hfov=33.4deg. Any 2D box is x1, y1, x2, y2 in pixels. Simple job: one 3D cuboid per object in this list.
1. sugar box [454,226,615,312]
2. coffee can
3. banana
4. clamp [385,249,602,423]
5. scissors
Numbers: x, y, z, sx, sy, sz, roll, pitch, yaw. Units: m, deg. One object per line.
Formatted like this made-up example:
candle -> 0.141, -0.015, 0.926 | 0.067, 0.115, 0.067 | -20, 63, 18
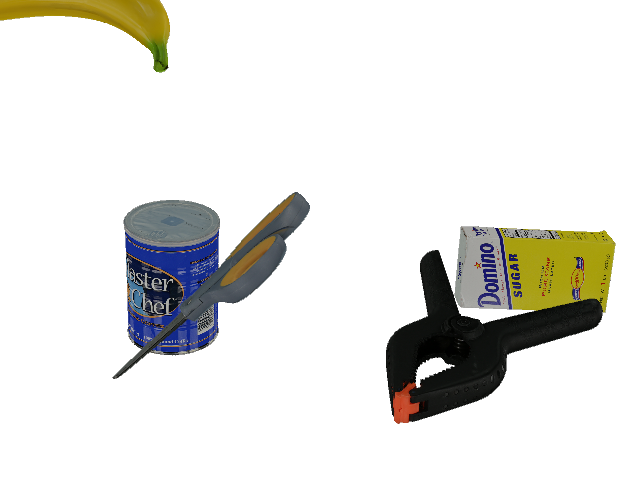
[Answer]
sugar box -> 0.251, 0.035, 1.261 | 0.176, 0.093, 0.048 | 1, 20, -3
coffee can -> -0.162, 0.040, 1.172 | 0.103, 0.140, 0.103 | 3, 27, -1
banana -> -0.193, -0.182, 0.828 | 0.198, 0.069, 0.037 | 15, -38, 19
clamp -> 0.107, 0.075, 0.858 | 0.165, 0.036, 0.209 | 22, 38, 34
scissors -> -0.080, 0.046, 0.715 | 0.016, 0.202, 0.096 | 42, 13, -13
